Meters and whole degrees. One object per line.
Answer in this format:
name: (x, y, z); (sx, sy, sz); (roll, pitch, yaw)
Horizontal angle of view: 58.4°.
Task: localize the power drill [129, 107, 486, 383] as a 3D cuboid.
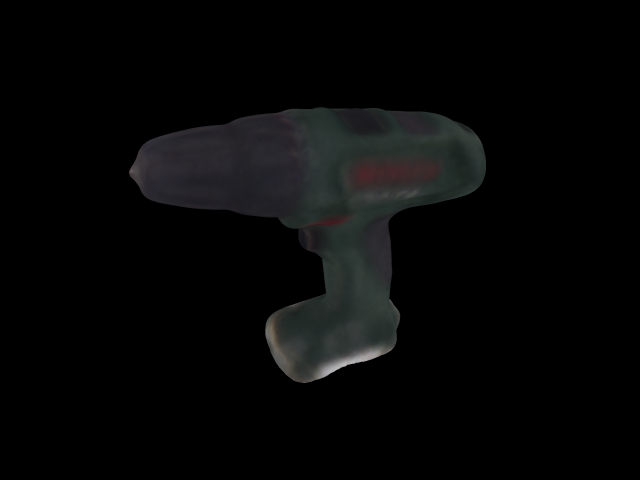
power drill: (0.004, 0.001, 0.400); (0.230, 0.208, 0.075); (-18, 44, -19)
